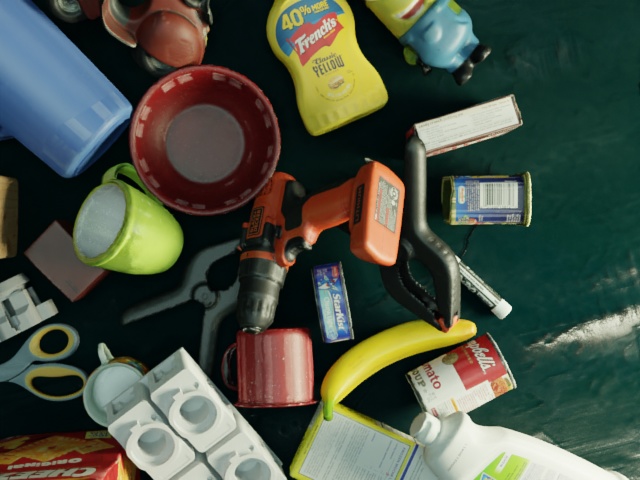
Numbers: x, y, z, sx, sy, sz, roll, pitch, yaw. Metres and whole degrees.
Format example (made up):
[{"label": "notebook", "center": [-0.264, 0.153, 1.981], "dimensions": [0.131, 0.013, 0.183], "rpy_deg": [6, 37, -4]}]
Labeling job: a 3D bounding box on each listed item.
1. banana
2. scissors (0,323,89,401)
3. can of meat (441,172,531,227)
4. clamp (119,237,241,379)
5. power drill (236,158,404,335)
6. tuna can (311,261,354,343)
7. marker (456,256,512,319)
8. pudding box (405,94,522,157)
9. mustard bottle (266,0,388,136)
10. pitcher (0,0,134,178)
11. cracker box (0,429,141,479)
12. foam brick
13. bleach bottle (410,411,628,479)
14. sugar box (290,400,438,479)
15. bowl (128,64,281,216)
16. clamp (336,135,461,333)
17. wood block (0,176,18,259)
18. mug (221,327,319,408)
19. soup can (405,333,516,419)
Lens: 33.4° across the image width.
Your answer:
[{"label": "banana", "center": [0.075, 0.130, 1.169], "dimensions": [0.197, 0.037, 0.070], "rpy_deg": [-30, 51, -12]}, {"label": "scissors", "center": [-0.353, 0.131, 1.187], "dimensions": [0.201, 0.016, 0.096], "rpy_deg": [9, 89, -1]}, {"label": "can of meat", "center": [0.176, -0.044, 1.146], "dimensions": [0.084, 0.102, 0.057], "rpy_deg": [0, 92, 1]}, {"label": "clamp", "center": [-0.137, 0.061, 1.176], "dimensions": [0.120, 0.039, 0.171], "rpy_deg": [30, 85, -8]}, {"label": "power drill", "center": [-0.007, 0.001, 1.097], "dimensions": [0.188, 0.057, 0.184], "rpy_deg": [-12, 61, 38]}, {"label": "tuna can", "center": [0.014, 0.068, 1.154], "dimensions": [0.034, 0.086, 0.086], "rpy_deg": [-10, 91, 1]}, {"label": "marker", "center": [0.164, 0.041, 1.188], "dimensions": [0.121, 0.020, 0.020], "rpy_deg": [43, 90, -1]}, {"label": "pudding box", "center": [0.152, -0.120, 1.149], "dimensions": [0.113, 0.090, 0.039], "rpy_deg": [-19, 91, -1]}, {"label": "mustard bottle", "center": [-0.004, -0.217, 1.161], "dimensions": [0.096, 0.058, 0.191], "rpy_deg": [-23, 91, 1]}, {"label": "pitcher", "center": [-0.325, -0.175, 1.133], "dimensions": [0.243, 0.149, 0.145], "rpy_deg": [43, 72, -5]}, {"label": "cracker box", "center": [-0.281, 0.252, 1.091], "dimensions": [0.164, 0.213, 0.072], "rpy_deg": [-5, 92, -1]}, {"label": "foam brick", "center": [-0.274, 0.023, 1.167], "dimensions": [0.053, 0.051, 0.078], "rpy_deg": [-44, 91, 1]}, {"label": "bleach bottle", "center": [0.210, 0.246, 1.143], "dimensions": [0.250, 0.068, 0.102], "rpy_deg": [31, 91, -14]}, {"label": "sugar box", "center": [0.064, 0.252, 1.180], "dimensions": [0.176, 0.048, 0.093], "rpy_deg": [26, 91, -5]}, {"label": "bowl", "center": [-0.125, -0.107, 1.160], "dimensions": [0.162, 0.055, 0.162], "rpy_deg": [0, 91, -5]}, {"label": "clamp", "center": [0.082, 0.006, 1.147], "dimensions": [0.165, 0.036, 0.210], "rpy_deg": [-19, 100, 40]}, {"label": "wood block", "center": [-0.378, -0.025, 1.087], "dimensions": [0.091, 0.206, 0.090], "rpy_deg": [2, 91, -1]}, {"label": "mug", "center": [-0.059, 0.137, 1.161], "dimensions": [0.117, 0.093, 0.081], "rpy_deg": [-5, 86, 36]}, {"label": "soup can", "center": [0.153, 0.154, 1.166], "dimensions": [0.102, 0.068, 0.068], "rpy_deg": [-26, 92, 0]}]
